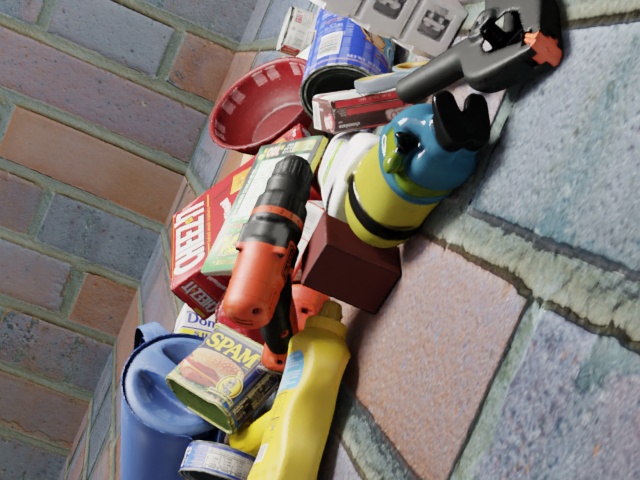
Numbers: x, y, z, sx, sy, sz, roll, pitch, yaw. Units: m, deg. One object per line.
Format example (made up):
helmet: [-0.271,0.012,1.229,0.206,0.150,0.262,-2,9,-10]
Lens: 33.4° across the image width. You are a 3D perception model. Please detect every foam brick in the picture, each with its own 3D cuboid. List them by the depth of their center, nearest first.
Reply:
foam brick: [0.027,0.022,0.965,0.051,0.078,0.053,-59,16,29]

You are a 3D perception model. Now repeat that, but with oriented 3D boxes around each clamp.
clamp: [0.147,-0.177,0.878,0.164,0.036,0.210,-58,21,0]

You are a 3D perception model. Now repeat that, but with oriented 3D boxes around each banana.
banana: [-0.063,0.203,1.130,0.069,0.037,0.198,-41,3,-29]

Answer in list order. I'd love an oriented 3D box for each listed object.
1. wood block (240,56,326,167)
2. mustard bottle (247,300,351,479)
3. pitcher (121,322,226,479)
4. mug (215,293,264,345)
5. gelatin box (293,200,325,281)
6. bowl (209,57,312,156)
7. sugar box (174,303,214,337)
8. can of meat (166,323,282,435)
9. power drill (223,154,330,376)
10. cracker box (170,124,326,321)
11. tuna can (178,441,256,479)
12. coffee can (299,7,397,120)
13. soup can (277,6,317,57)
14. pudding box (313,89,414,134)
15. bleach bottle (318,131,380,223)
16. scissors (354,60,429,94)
wood block: [-0.046,-0.144,1.494,0.090,0.090,0.206,-51,21,49]
mustard bottle: [-0.013,0.145,0.967,0.096,0.058,0.191,129,160,-66]
pitcher: [-0.178,0.220,1.262,0.243,0.145,0.149,108,-178,-49]
mug: [-0.061,0.100,1.188,0.082,0.093,0.117,167,101,-69]
gelatin box: [-0.008,0.002,1.158,0.073,0.030,0.089,0,-61,-62]
bowl: [-0.063,-0.162,1.386,0.162,0.055,0.162,-20,44,20]
sugar box: [-0.152,0.159,1.417,0.048,0.093,0.176,-59,16,30]
can of meat: [-0.100,0.147,1.127,0.083,0.102,0.057,-45,-41,-27]
power drill: [-0.035,0.035,1.042,0.187,0.057,0.184,72,-148,-54]
cracker box: [-0.081,-0.026,1.282,0.214,0.072,0.164,-34,31,16]
tuna can: [-0.100,0.238,1.102,0.086,0.086,0.033,-43,27,61]
coffee can: [0.037,-0.211,1.248,0.103,0.102,0.140,127,160,-47]
soup can: [-0.003,-0.282,1.509,0.068,0.102,0.068,-163,91,-80]
pudding box: [0.044,-0.138,1.122,0.113,0.090,0.039,-135,36,-75]
bleach bottle: [0.040,-0.074,1.109,0.103,0.068,0.251,-62,11,12]
scissors: [0.089,-0.153,1.015,0.202,0.096,0.016,-121,15,-76]
